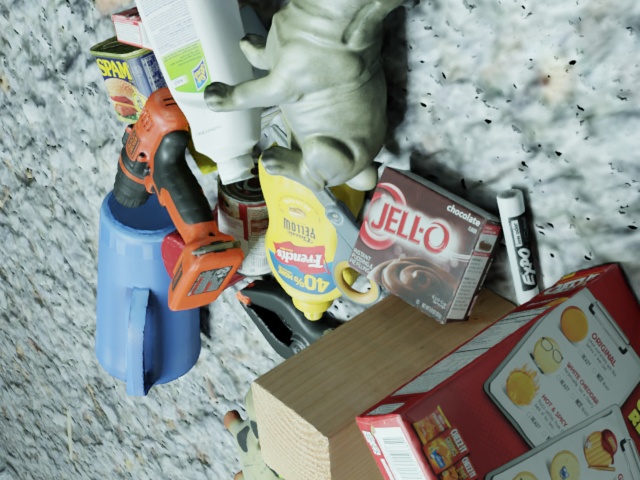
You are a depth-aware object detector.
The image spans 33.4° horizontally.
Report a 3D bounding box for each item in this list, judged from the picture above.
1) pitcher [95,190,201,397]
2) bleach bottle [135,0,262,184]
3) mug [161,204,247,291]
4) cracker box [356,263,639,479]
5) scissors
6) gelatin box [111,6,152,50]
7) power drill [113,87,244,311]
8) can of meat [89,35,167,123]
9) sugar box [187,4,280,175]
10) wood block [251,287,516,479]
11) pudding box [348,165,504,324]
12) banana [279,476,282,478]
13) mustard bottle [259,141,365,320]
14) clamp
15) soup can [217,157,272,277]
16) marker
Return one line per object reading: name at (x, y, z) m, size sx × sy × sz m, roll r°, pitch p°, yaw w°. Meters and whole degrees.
pitcher at (-0.204, 0.057, 1.261) m, size 0.149 × 0.144 × 0.243 m, roll 40°, pitch 141°, yaw 30°
bleach bottle at (-0.107, -0.171, 0.914) m, size 0.103 × 0.067 × 0.251 m, roll -11°, pitch 96°, yaw 51°
mug at (-0.121, 0.018, 1.157) m, size 0.093 × 0.081 × 0.117 m, roll 58°, pitch 149°, yaw 3°
cracker box at (0.149, 0.138, 0.730) m, size 0.164 × 0.213 × 0.072 m, roll 63°, pitch 151°, yaw -4°
scissors at (0.009, -0.010, 0.924) m, size 0.201 × 0.016 × 0.096 m, roll 41°, pitch 135°, yaw -13°
gelatin box at (-0.143, -0.207, 1.007) m, size 0.089 × 0.073 × 0.030 m, roll 23°, pitch 132°, yaw 47°
power drill at (-0.148, -0.029, 1.049) m, size 0.188 × 0.057 × 0.185 m, roll 65°, pitch 149°, yaw 19°
can of meat at (-0.188, -0.170, 1.123) m, size 0.102 × 0.057 × 0.084 m, roll 17°, pitch 132°, yaw 50°
sugar box at (-0.090, -0.138, 1.015) m, size 0.093 × 0.048 × 0.176 m, roll 58°, pitch 151°, yaw 4°
wood block at (0.055, 0.115, 0.855) m, size 0.090 × 0.205 × 0.091 m, roll 31°, pitch 139°, yaw 40°
pudding box at (0.083, 0.003, 0.849) m, size 0.114 × 0.039 × 0.090 m, roll 31°, pitch 108°, yaw 37°
banana at (-0.020, 0.169, 1.099) m, size 0.198 × 0.037 × 0.070 m, roll 107°, pitch 146°, yaw -48°
mustard bottle at (-0.007, 0.001, 0.994) m, size 0.096 × 0.058 × 0.192 m, roll 19°, pitch 135°, yaw 22°
clamp at (-0.007, 0.116, 1.117) m, size 0.210 × 0.036 × 0.164 m, roll 32°, pitch 139°, yaw 33°
soup can at (-0.067, -0.021, 1.057) m, size 0.069 × 0.068 × 0.102 m, roll 38°, pitch 144°, yaw 32°
marker at (0.154, 0.019, 0.813) m, size 0.020 × 0.020 × 0.121 m, roll 17°, pitch 129°, yaw 50°
